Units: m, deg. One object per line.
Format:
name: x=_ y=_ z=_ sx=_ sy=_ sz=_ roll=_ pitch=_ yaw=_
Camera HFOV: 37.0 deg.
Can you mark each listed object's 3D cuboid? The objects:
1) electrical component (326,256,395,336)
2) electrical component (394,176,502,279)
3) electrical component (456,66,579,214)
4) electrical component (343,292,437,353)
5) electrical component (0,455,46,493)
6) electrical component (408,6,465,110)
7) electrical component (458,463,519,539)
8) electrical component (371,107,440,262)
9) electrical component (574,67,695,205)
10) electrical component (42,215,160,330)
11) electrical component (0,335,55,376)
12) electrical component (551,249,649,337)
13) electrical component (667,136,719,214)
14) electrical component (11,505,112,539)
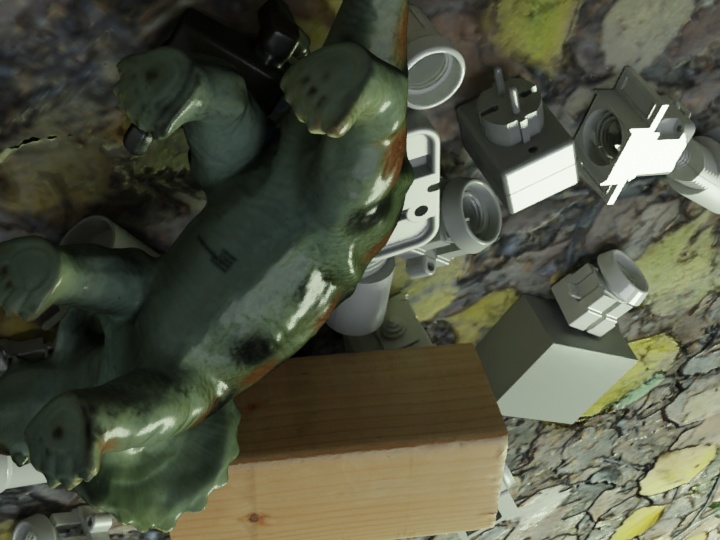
electrical component: x=0.000 y=0.000 z=0.695 sx=0.043 sy=0.043 sz=0.081 roll=-11 pitch=139 yaw=-20
electrical component: x=0.054 y=-0.031 z=0.673 sx=0.055 sy=0.066 sz=0.048 roll=-14 pitch=156 yaw=42
electrical component: x=0.090 y=-0.086 z=0.633 sx=0.047 sy=0.065 sz=0.076 roll=-26 pitch=142 yaw=-3
electrical component: x=0.022 y=0.066 z=0.767 sx=0.061 sy=0.061 sz=0.096 roll=-24 pitch=141 yaw=-5
electrical component: x=-0.226 y=0.124 z=0.705 sx=0.046 sy=0.040 sz=0.040 roll=0 pitch=134 yaw=-37
electrical component: x=0.029 y=-0.116 z=0.580 sx=0.040 sy=0.046 sz=0.040 roll=-16 pitch=140 yaw=-14
electrical component: x=0.074 y=0.140 z=0.857 sx=0.062 sy=0.089 sz=0.150 roll=-29 pitch=142 yaw=1
electrical component: x=0.010 y=-0.060 z=0.621 sx=0.054 sy=0.059 sz=0.095 roll=-18 pitch=141 yaw=-12
electrical component: x=0.179 y=-0.088 z=0.704 sx=0.064 sy=0.042 sz=0.081 roll=-7 pitch=138 yaw=-29
electrical component: x=-0.148 y=0.015 z=0.624 sx=0.079 sy=0.043 sz=0.077 roll=-36 pitch=141 yaw=10
electrical component: x=-0.195 y=0.066 z=0.653 sx=0.055 sy=0.048 sz=0.066 roll=-13 pitch=139 yaw=-6
electrical component: x=0.186 y=0.017 z=0.822 sx=0.066 sy=0.048 sz=0.055 roll=19 pitch=130 yaw=-42
electrical component: x=0.240 y=-0.071 z=0.757 sx=0.081 sy=0.043 sz=0.043 roll=18 pitch=123 yaw=-42
electrical component: x=-0.221 y=0.202 z=0.789 sx=0.055 sy=0.048 sz=0.066 roll=7 pitch=131 yaw=-46
